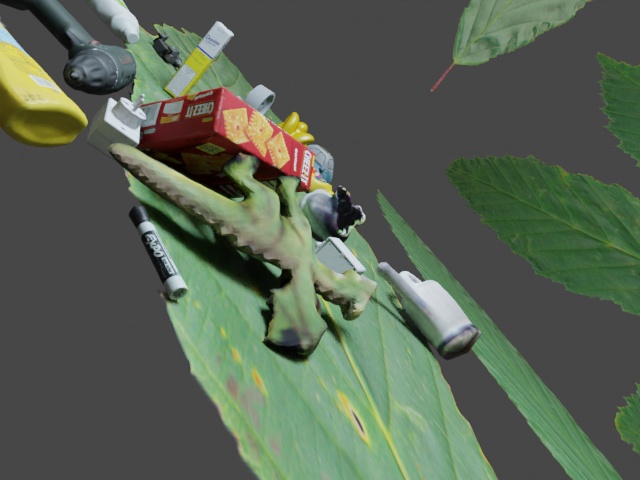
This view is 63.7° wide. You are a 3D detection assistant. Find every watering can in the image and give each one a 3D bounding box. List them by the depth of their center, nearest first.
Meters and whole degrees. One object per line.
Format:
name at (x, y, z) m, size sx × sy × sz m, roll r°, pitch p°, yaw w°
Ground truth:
watering can at (0.237, 0.153, 1.127) m, size 0.228 × 0.103 × 0.345 m, roll 53°, pitch 14°, yaw 28°

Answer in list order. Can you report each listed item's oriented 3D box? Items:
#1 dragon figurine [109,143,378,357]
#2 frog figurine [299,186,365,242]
dragon figurine at (-0.061, 0.026, 0.643) m, size 0.408 × 0.120 × 0.247 m, roll 14°, pitch 40°, yaw -50°
frog figurine at (0.003, -0.057, 1.132) m, size 0.136 × 0.124 × 0.159 m, roll 23°, pitch -12°, yaw -42°
